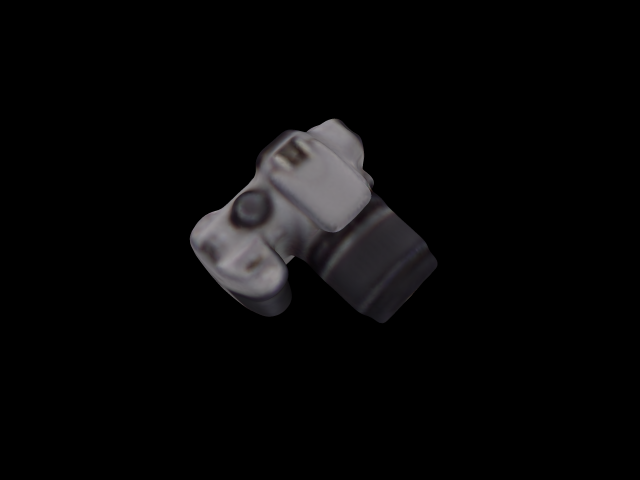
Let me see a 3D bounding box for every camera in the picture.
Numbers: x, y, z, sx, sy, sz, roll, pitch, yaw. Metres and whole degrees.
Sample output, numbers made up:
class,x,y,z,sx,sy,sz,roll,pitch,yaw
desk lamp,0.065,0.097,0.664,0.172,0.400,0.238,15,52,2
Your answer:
class,x,y,z,sx,sy,sz,roll,pitch,yaw
camera,0.004,0.001,0.400,0.136,0.101,0.143,43,78,11
